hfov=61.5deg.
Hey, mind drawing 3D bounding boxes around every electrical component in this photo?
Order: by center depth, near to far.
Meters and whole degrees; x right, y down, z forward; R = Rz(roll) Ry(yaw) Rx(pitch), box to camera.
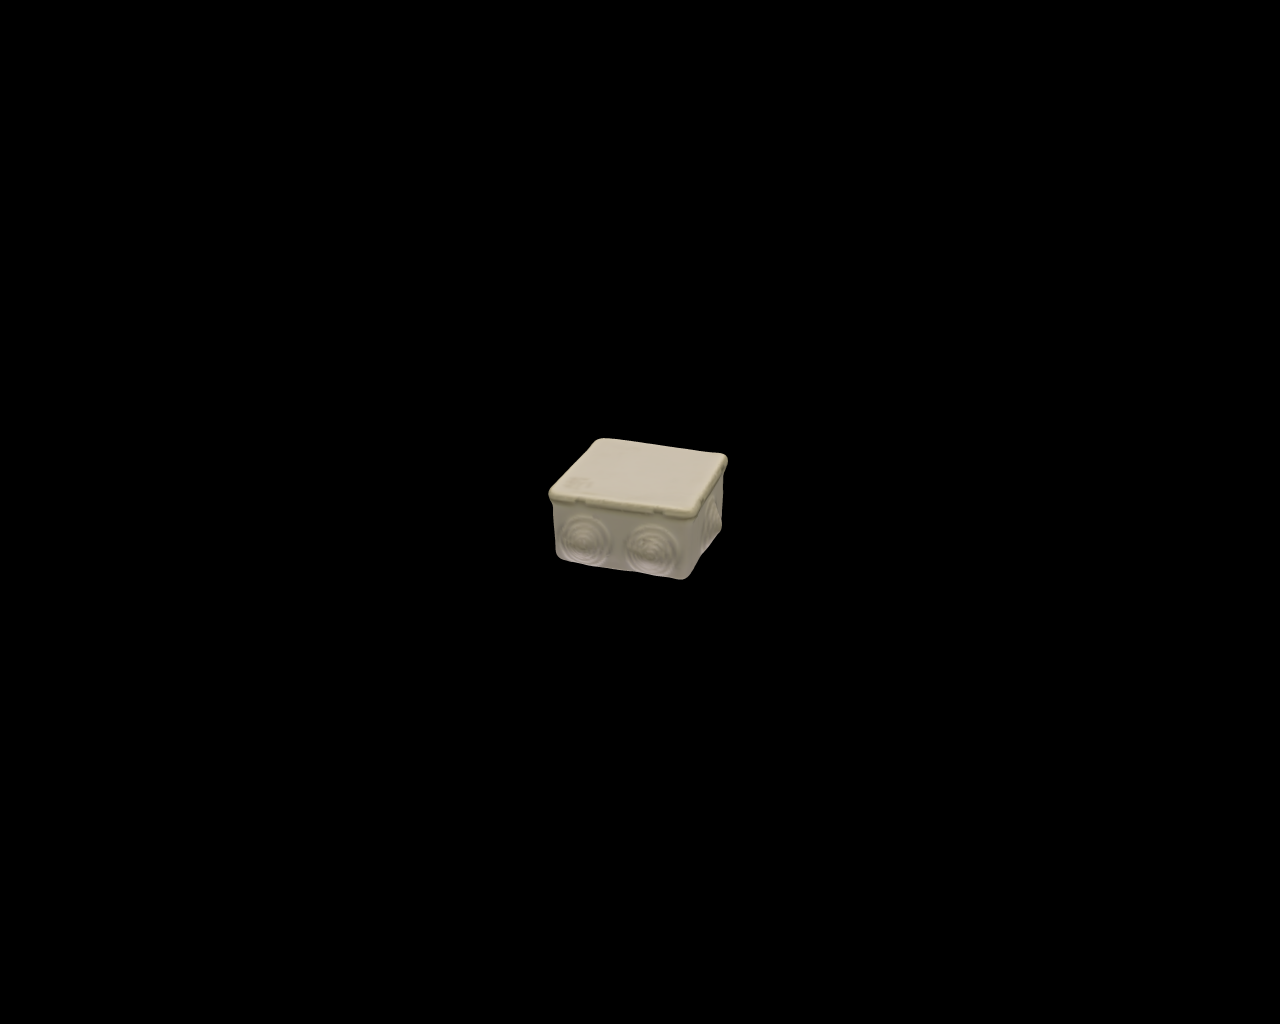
[{"bbox_3d":[0.001,-0.003,0.650,0.100,0.048,0.100,8,28,16],"label":"electrical component"}]
